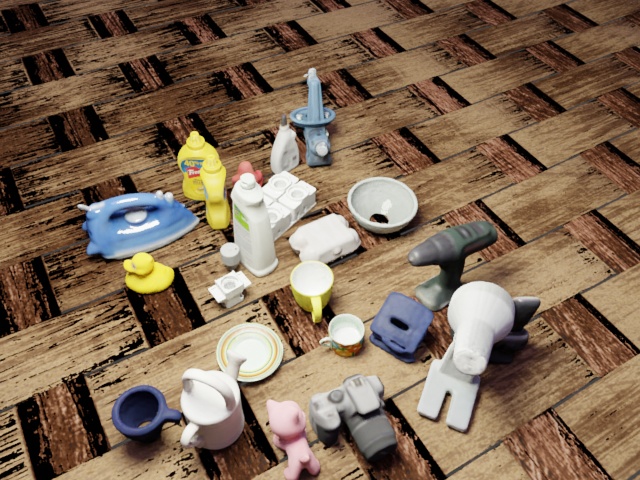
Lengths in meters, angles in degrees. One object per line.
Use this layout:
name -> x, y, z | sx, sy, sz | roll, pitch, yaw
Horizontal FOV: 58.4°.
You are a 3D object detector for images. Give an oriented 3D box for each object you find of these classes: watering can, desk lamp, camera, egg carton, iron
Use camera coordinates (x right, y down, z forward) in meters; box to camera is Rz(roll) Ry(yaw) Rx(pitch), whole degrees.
watering can -> -0.185, 0.270, 0.985 | 0.101, 0.194, 0.173 | 4, 49, 0
desk lamp -> 0.272, 0.209, 1.052 | 0.117, 0.214, 0.203 | 18, 51, 12
camera -> 0.067, 0.321, 1.018 | 0.143, 0.101, 0.136 | -18, 53, -18
egg carton -> 0.012, 0.005, 1.306 | 0.150, 0.069, 0.107 | -24, 55, -22
iron -> -0.405, -0.056, 1.286 | 0.259, 0.141, 0.118 | -16, 52, -17

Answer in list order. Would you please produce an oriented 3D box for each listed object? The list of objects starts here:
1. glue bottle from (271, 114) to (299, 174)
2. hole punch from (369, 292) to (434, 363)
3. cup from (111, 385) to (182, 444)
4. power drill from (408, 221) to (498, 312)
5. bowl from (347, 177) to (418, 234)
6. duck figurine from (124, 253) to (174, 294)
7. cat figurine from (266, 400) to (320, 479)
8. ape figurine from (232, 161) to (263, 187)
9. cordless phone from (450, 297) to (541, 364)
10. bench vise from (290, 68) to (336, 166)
glue bottle -> -0.089, -0.245, 1.446 | 0.078, 0.173, 0.037 | -33, 58, -27
hole punch -> 0.164, 0.176, 1.155 | 0.108, 0.091, 0.101 | 28, 54, 20
cup -> -0.295, 0.316, 1.004 | 0.117, 0.095, 0.091 | 5, 49, 1
power drill -> 0.262, 0.052, 1.189 | 0.230, 0.208, 0.075 | -26, 55, -23
bowl -> 0.147, -0.071, 1.376 | 0.167, 0.075, 0.167 | 2, 49, -2
duck figurine -> -0.368, 0.063, 1.222 | 0.104, 0.086, 0.077 | 1, 49, -2
cat figurine -> -0.047, 0.336, 0.988 | 0.067, 0.118, 0.127 | -18, 53, -17
ape figurine -> -0.180, -0.157, 1.419 | 0.078, 0.092, 0.076 | -2, 50, -5
cordless phone -> 0.341, 0.158, 1.118 | 0.147, 0.185, 0.094 | -1, 49, -4
bench vise -> -0.001, -0.316, 1.481 | 0.122, 0.220, 0.207 | -22, 54, -20
